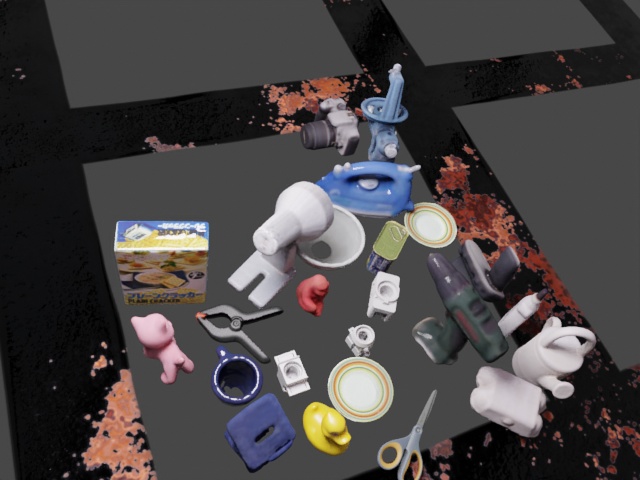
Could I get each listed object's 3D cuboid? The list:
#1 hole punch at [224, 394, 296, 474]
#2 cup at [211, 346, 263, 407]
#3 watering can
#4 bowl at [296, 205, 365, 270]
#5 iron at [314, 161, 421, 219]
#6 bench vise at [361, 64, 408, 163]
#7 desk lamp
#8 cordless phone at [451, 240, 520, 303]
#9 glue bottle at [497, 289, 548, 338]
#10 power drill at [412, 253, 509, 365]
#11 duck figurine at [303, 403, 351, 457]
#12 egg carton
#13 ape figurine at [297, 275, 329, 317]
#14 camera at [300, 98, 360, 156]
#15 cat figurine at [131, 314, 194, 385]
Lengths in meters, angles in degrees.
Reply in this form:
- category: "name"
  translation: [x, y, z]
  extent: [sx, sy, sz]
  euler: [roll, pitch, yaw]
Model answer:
- category: "hole punch"
  translation: [-0.102, 0.342, 1.013]
  extent: [0.109, 0.091, 0.101]
  euler: [-31, 69, -28]
- category: "cup"
  translation: [-0.161, 0.258, 1.051]
  extent: [0.092, 0.095, 0.117]
  euler: [-24, 66, -26]
- category: "watering can"
  translation: [0.482, 0.235, 1.160]
  extent: [0.101, 0.194, 0.172]
  euler: [-4, 59, -15]
- category: "bowl"
  translation: [0.012, 0.005, 1.268]
  extent: [0.167, 0.074, 0.167]
  euler: [6, 57, -9]
- category: "iron"
  translation: [0.105, -0.137, 1.341]
  extent: [0.258, 0.141, 0.118]
  euler: [3, 57, -12]
- category: "bench vise"
  translation: [0.181, -0.309, 1.422]
  extent: [0.122, 0.219, 0.207]
  euler: [-14, 62, -21]
- category: "desk lamp"
  translation: [-0.077, 0.006, 1.161]
  extent: [0.118, 0.213, 0.203]
  euler: [36, 57, 11]
- category: "cordless phone"
  translation: [0.376, 0.046, 1.262]
  extent: [0.094, 0.185, 0.147]
  euler: [-13, 62, -20]
- category: "glue bottle"
  translation: [0.435, 0.148, 1.217]
  extent: [0.037, 0.173, 0.078]
  euler: [43, 59, 15]
- category: "power drill"
  translation: [0.264, 0.159, 1.148]
  extent: [0.076, 0.208, 0.229]
  euler: [-30, 69, -28]
- category: "duck figurine"
  translation: [0.017, 0.338, 1.047]
  extent: [0.078, 0.086, 0.104]
  euler: [-32, 70, -28]
- category: "egg carton"
  translation: [0.378, 0.326, 1.152]
  extent: [0.150, 0.069, 0.107]
  euler: [25, 56, 3]
- category: "ape figurine"
  translation: [-0.009, 0.105, 1.187]
  extent: [0.078, 0.092, 0.076]
  euler: [-34, 70, -29]
- category: "camera"
  translation: [0.019, -0.287, 1.442]
  extent: [0.137, 0.101, 0.143]
  euler: [-14, 62, -21]
- category: "cat figurine"
  translation: [-0.288, 0.189, 1.051]
  extent: [0.067, 0.117, 0.127]
  euler: [-35, 71, -29]
